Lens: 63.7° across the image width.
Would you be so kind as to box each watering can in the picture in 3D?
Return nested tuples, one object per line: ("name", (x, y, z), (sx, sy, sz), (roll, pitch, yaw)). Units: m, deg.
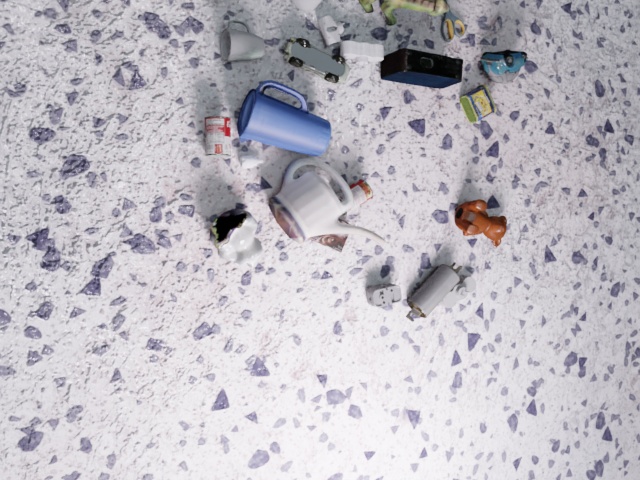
("watering can", (0.004, -0.071, 1.410), (0.226, 0.102, 0.351), (-36, 76, -11))

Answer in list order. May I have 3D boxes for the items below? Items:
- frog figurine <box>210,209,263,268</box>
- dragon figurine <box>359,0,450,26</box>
("frog figurine", (-0.214, -0.003, 1.380), (0.139, 0.123, 0.156), (-63, 146, -17))
("dragon figurine", (0.187, -0.732, 1.451), (0.408, 0.244, 0.122), (20, 90, -23))
